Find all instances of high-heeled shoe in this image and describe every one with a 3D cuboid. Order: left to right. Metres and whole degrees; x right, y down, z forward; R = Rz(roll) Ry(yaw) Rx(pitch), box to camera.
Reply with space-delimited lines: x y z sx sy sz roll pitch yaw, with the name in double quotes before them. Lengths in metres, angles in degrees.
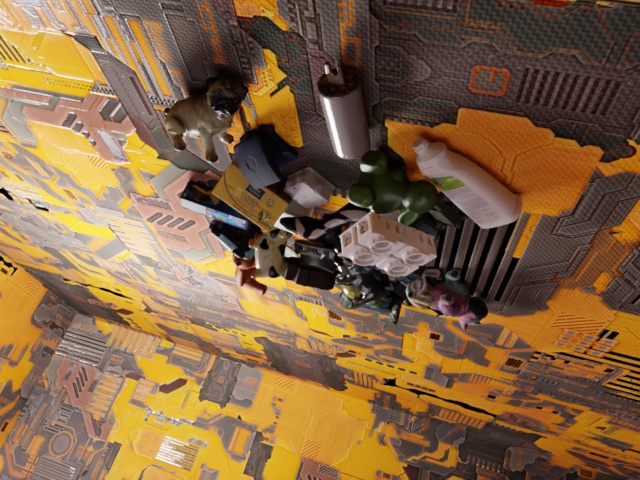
"high-heeled shoe" 0.018 -0.069 1.287 0.249 0.145 0.086 16 -170 21

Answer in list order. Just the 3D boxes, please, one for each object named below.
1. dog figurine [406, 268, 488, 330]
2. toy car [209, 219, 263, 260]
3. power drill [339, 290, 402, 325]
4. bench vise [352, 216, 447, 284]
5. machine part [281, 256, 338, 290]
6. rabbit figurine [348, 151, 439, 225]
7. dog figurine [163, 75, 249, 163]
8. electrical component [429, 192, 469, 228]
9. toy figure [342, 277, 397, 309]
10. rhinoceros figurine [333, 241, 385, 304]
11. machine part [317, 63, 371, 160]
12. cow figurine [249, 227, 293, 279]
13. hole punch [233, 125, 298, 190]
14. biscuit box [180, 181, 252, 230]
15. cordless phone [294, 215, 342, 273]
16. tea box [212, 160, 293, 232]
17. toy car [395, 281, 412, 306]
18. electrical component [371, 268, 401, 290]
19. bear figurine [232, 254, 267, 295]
"dog figurine" 0.362 0.174 1.511 0.192 0.108 0.219 -1 149 34
"toy car" -0.249 -0.016 1.580 0.161 0.109 0.103 35 169 -10
"power drill" 0.161 0.208 1.748 0.207 0.086 0.232 21 165 13
"bench vise" 0.195 0.009 1.311 0.223 0.129 0.240 40 128 -16
"machine part" -0.037 0.095 1.601 0.179 0.056 0.179 14 -172 -2
"rabbit figurine" 0.165 -0.088 1.113 0.170 0.121 0.159 18 165 30
"dog figurine" -0.243 -0.279 1.104 0.172 0.121 0.190 19 140 -5
"electrical component" 0.283 -0.064 1.186 0.102 0.045 0.078 37 178 -25
"toy figure" 0.146 0.153 1.578 0.180 0.089 0.082 35 128 -29
"rhinoceros figurine" 0.098 0.085 1.431 0.112 0.073 0.190 -24 105 49
"machine part" 0.048 -0.229 0.995 0.079 0.079 0.243 10 151 19
"cow figurine" -0.129 0.017 1.502 0.127 0.085 0.194 5 112 9
"hole punch" -0.131 -0.182 1.201 0.115 0.092 0.142 40 151 -28
"biscuit box" -0.282 -0.095 1.492 0.203 0.063 0.059 19 153 1
"cordless phone" -0.004 -0.005 1.476 0.147 0.089 0.184 12 141 17
"tea box" -0.161 -0.111 1.300 0.169 0.068 0.098 35 115 -7
"toy car" 0.244 0.134 1.568 0.201 0.056 0.073 37 144 -24
"electrical component" 0.166 0.076 1.467 0.134 0.058 0.114 2 125 39
"bear figurine" -0.216 0.079 1.721 0.132 0.120 0.195 17 148 -2
